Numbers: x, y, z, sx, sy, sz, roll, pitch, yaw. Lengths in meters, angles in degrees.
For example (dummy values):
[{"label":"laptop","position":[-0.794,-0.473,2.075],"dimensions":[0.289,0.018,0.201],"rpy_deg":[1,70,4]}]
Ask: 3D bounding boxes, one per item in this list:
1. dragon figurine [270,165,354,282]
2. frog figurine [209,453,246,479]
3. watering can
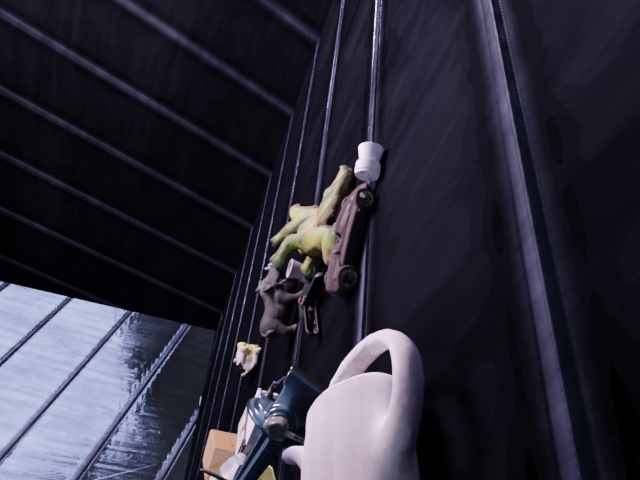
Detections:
[{"label":"dragon figurine","position":[0.003,-0.056,1.109],"dimensions":[0.239,0.121,0.419],"rpy_deg":[-49,24,23]},{"label":"frog figurine","position":[-0.196,0.571,1.179],"dimensions":[0.159,0.123,0.137],"rpy_deg":[1,-83,-65]},{"label":"watering can","position":[0.023,0.245,0.539],"dimensions":[0.230,0.104,0.340],"rpy_deg":[-88,19,-48]}]
